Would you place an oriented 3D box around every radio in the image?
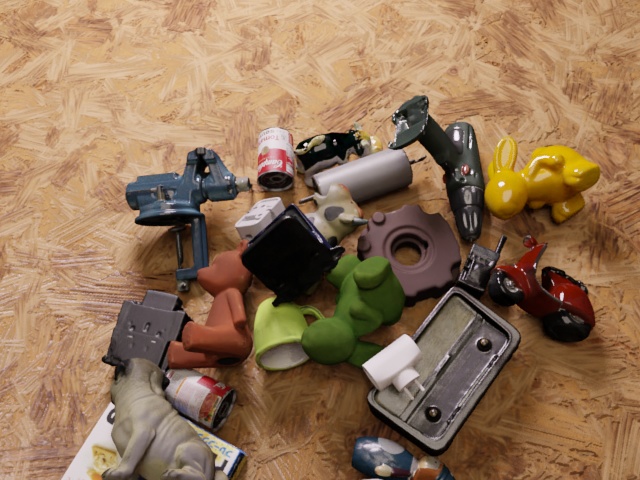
[{"bbox_3d":[0.187,0.197,0.806,0.131,0.073,0.229,35,74,23],"label":"radio"}]

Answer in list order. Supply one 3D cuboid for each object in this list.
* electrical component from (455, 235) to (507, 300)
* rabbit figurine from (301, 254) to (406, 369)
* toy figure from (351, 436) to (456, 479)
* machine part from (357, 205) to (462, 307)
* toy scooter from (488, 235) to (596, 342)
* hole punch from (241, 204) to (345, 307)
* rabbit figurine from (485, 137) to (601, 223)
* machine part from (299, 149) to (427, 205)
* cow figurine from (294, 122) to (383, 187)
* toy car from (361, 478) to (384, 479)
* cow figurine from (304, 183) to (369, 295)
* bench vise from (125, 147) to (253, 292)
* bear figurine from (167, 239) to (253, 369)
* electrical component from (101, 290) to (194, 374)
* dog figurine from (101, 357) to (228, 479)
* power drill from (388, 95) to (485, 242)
[{"bbox_3d":[0.262,0.040,0.877,0.048,0.074,0.119,23,72,15],"label":"electrical component"},{"bbox_3d":[0.042,0.125,0.811,0.170,0.158,0.121,-43,31,-26],"label":"rabbit figurine"},{"bbox_3d":[0.122,0.321,0.756,0.155,0.057,0.064,13,34,12],"label":"toy figure"},{"bbox_3d":[0.149,0.024,0.906,0.179,0.056,0.179,-2,65,3],"label":"machine part"},{"bbox_3d":[0.352,0.068,0.840,0.184,0.075,0.135,29,58,-6],"label":"toy scooter"},{"bbox_3d":[-0.047,0.019,0.829,0.142,0.092,0.115,-41,107,8],"label":"hole punch"},{"bbox_3d":[0.351,-0.100,0.908,0.173,0.121,0.162,-25,64,-11],"label":"rabbit figurine"},{"bbox_3d":[0.076,-0.107,0.965,0.243,0.079,0.079,-21,64,-5],"label":"machine part"},{"bbox_3d":[0.035,-0.169,0.988,0.167,0.098,0.068,-22,58,-5],"label":"cow figurine"},{"bbox_3d":[0.002,0.370,0.714,0.202,0.073,0.056,-8,34,-12],"label":"toy car"},{"bbox_3d":[-0.002,-0.003,0.891,0.127,0.085,0.194,23,93,9],"label":"cow figurine"},{"bbox_3d":[-0.224,-0.032,0.940,0.224,0.129,0.240,-5,84,-8],"label":"bench vise"},{"bbox_3d":[-0.164,0.096,0.848,0.132,0.120,0.196,9,59,-30],"label":"bear figurine"},{"bbox_3d":[-0.276,0.152,0.881,0.115,0.058,0.134,10,66,7],"label":"electrical component"},{"bbox_3d":[-0.209,0.253,0.738,0.172,0.121,0.191,21,39,-22],"label":"dog figurine"},{"bbox_3d":[0.210,-0.134,0.912,0.207,0.086,0.232,30,53,-28],"label":"power drill"}]
